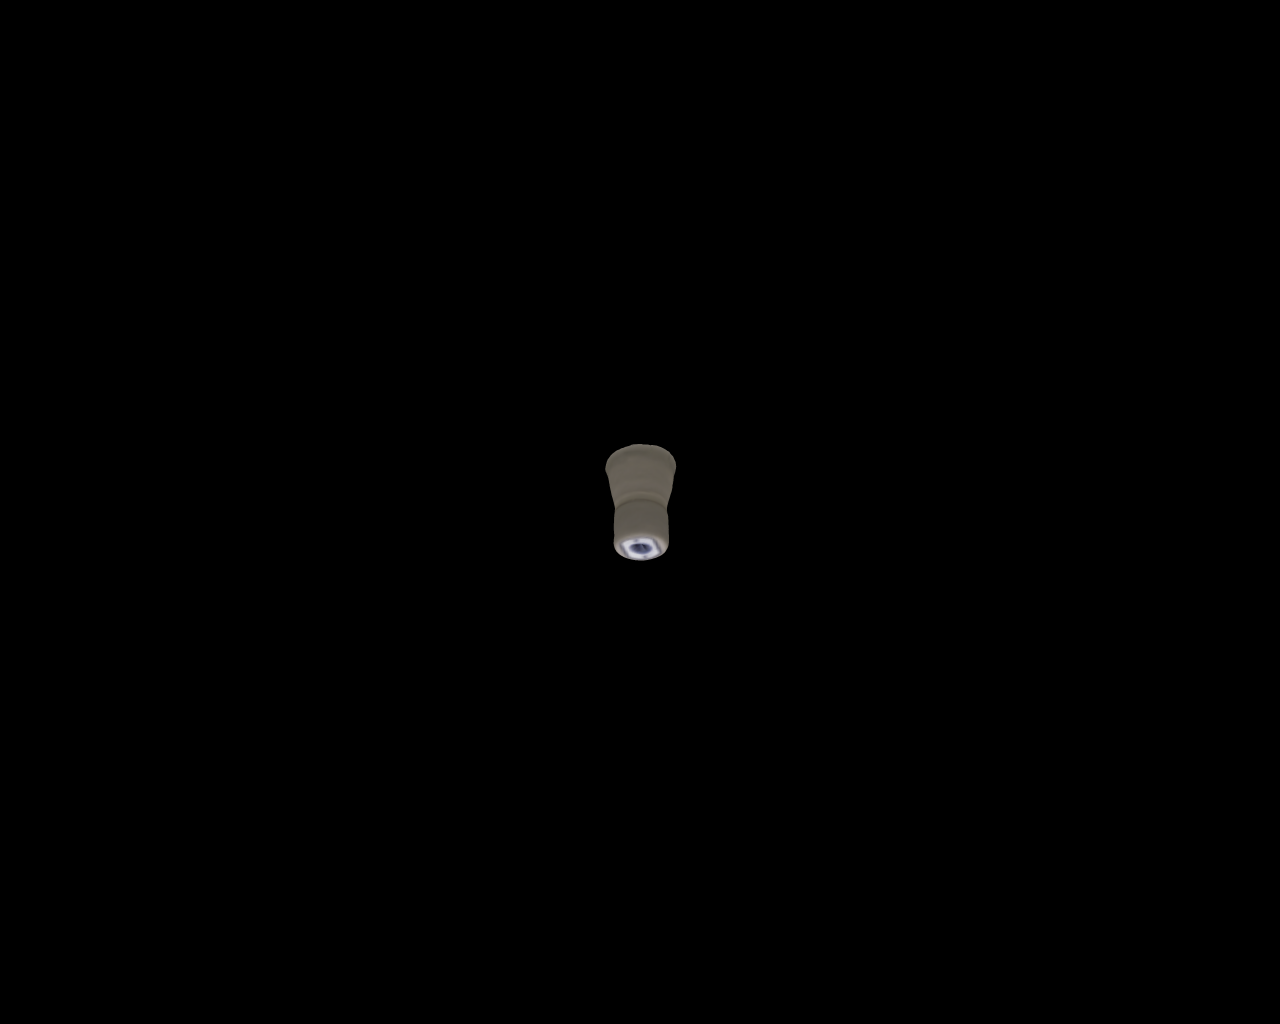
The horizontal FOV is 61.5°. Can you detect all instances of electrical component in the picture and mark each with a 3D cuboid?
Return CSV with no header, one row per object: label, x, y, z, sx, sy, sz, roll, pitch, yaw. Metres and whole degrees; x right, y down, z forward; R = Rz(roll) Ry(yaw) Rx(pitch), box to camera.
electrical component,0.001,-0.003,0.650,0.044,0.065,0.044,0,-33,0
